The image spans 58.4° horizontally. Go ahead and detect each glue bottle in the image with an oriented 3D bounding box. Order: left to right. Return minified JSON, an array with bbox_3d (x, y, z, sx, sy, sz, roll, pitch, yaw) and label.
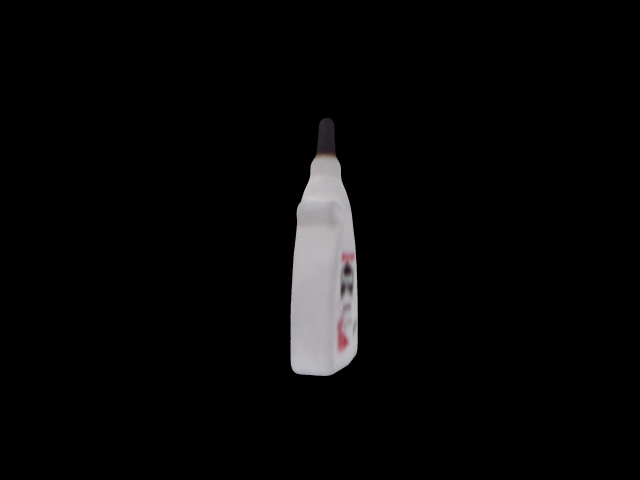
[{"bbox_3d":[0.004,0.001,0.400,0.037,0.173,0.078,0,0,13],"label":"glue bottle"}]
